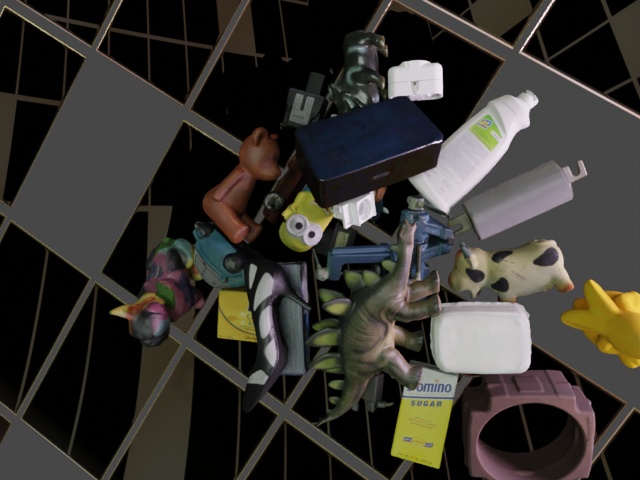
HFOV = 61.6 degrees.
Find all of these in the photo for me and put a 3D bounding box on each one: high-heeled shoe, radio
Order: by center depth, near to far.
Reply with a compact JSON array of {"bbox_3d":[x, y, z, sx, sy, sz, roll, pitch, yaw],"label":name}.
[{"bbox_3d":[0.077,-0.153,0.905,0.230,0.073,0.131,-20,57,-15],"label":"radio"},{"bbox_3d":[-0.115,0.158,0.912,0.145,0.086,0.248,30,95,13],"label":"high-heeled shoe"}]

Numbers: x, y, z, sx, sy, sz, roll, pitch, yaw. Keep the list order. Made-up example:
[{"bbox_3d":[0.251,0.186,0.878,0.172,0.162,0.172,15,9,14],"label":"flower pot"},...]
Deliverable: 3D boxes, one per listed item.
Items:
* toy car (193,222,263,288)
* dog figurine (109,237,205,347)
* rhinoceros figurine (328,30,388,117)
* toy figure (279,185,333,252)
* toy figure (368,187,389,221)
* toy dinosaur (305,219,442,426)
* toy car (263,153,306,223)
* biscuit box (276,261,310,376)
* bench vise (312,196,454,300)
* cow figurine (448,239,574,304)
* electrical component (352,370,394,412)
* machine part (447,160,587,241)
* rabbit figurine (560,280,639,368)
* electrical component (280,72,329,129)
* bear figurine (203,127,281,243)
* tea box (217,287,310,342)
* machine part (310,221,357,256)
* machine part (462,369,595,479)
[{"bbox_3d":[-0.189,0.039,1.038,0.162,0.109,0.103,41,104,11],"label":"toy car"},{"bbox_3d":[-0.303,0.093,1.011,0.109,0.219,0.191,-2,93,9],"label":"dog figurine"},{"bbox_3d":[0.068,-0.286,0.982,0.112,0.073,0.190,8,94,11],"label":"rhinoceros figurine"},{"bbox_3d":[-0.005,-0.059,0.978,0.082,0.089,0.180,26,71,11],"label":"toy figure"},{"bbox_3d":[0.093,-0.112,0.995,0.058,0.064,0.154,-2,93,-32],"label":"toy figure"},{"bbox_3d":[0.079,0.170,0.906,0.199,0.105,0.470,12,119,5],"label":"toy dinosaur"},{"bbox_3d":[-0.042,-0.122,0.993,0.053,0.089,0.202,30,88,18],"label":"toy car"},{"bbox_3d":[-0.054,0.140,0.967,0.063,0.059,0.202,-2,91,10],"label":"biscuit box"},{"bbox_3d":[0.111,0.031,0.940,0.241,0.129,0.223,-2,119,-15],"label":"bench vise"},{"bbox_3d":[0.320,0.050,0.936,0.195,0.085,0.127,-18,95,15],"label":"cow figurine"},{"bbox_3d":[0.098,0.276,1.019,0.078,0.045,0.102,0,90,41],"label":"electrical component"},{"bbox_3d":[0.339,-0.067,0.929,0.243,0.079,0.079,-26,87,12],"label":"machine part"},{"bbox_3d":[0.483,0.131,0.858,0.162,0.173,0.122,33,103,5],"label":"rabbit figurine"},{"bbox_3d":[-0.022,-0.260,1.018,0.075,0.048,0.119,22,99,10],"label":"electrical component"},{"bbox_3d":[-0.125,-0.105,1.014,0.132,0.120,0.196,44,96,7],"label":"bear figurine"},{"bbox_3d":[-0.108,0.146,1.045,0.170,0.068,0.098,2,93,14],"label":"tea box"},{"bbox_3d":[-0.002,-0.003,1.030,0.139,0.039,0.084,13,102,10],"label":"machine part"},{"bbox_3d":[0.348,0.323,0.915,0.201,0.087,0.201,-3,108,7],"label":"machine part"}]
